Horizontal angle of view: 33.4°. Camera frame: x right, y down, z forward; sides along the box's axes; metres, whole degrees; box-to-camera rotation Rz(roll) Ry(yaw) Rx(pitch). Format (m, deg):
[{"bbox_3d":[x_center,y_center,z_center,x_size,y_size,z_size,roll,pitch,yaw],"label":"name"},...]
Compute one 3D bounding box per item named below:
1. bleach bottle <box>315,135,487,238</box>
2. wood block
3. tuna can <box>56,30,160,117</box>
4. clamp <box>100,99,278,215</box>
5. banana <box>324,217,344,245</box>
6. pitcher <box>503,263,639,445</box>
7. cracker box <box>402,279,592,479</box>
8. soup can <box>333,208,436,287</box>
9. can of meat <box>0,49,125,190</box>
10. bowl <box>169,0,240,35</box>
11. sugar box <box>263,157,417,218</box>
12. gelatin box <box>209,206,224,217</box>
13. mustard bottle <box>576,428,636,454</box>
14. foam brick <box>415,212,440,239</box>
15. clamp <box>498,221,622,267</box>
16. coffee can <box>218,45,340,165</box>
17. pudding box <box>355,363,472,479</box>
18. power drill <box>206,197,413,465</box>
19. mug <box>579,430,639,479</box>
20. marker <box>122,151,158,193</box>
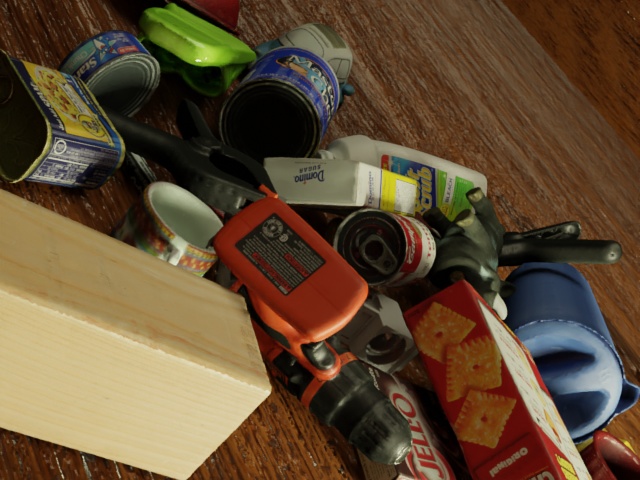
[{"bbox_3d":[0.081,-0.054,1.188,0.250,0.102,0.068,11,3,-43],"label":"bleach bottle"},{"bbox_3d":[-0.141,0.053,0.605,0.205,0.091,0.090,27,27,-35],"label":"wood block"},{"bbox_3d":[-0.176,-0.130,0.876,0.034,0.086,0.086,49,23,19],"label":"tuna can"},{"bbox_3d":[-0.095,-0.070,0.870,0.171,0.039,0.120,34,34,18],"label":"clamp"},{"bbox_3d":[0.004,0.015,0.988,0.069,0.037,0.197,48,23,9],"label":"banana"},{"bbox_3d":[0.231,0.102,1.124,0.149,0.145,0.242,54,17,-8],"label":"pitcher"},{"bbox_3d":[0.160,0.161,0.887,0.164,0.072,0.214,44,20,-49],"label":"cracker box"},{"bbox_3d":[0.060,0.009,0.965,0.068,0.068,0.102,51,14,16],"label":"soup can"},{"bbox_3d":[-0.204,-0.086,0.790,0.102,0.057,0.083,54,23,24],"label":"can of meat"},{"bbox_3d":[-0.147,-0.286,1.168,0.162,0.055,0.162,29,5,-3],"label":"bowl"},{"bbox_3d":[0.022,-0.048,1.003,0.176,0.093,0.048,13,81,-68],"label":"sugar box"},{"bbox_3d":[-0.080,-0.050,0.968,0.089,0.030,0.073,38,23,-14],"label":"gelatin box"},{"bbox_3d":[0.316,0.258,1.059,0.192,0.058,0.096,52,23,19],"label":"mustard bottle"},{"bbox_3d":[0.085,0.003,1.126,0.051,0.053,0.078,53,23,22],"label":"foam brick"},{"bbox_3d":[0.219,0.008,1.203,0.164,0.210,0.036,-62,147,-80],"label":"clamp"},{"bbox_3d":[-0.039,-0.133,1.091,0.102,0.103,0.140,40,23,-9],"label":"coffee can"},{"bbox_3d":[0.068,0.160,0.837,0.089,0.039,0.113,27,28,-35],"label":"pudding box"},{"bbox_3d":[-0.006,0.066,0.733,0.184,0.057,0.188,41,-20,21],"label":"power drill"},{"bbox_3d":[0.250,0.238,0.951,0.093,0.082,0.117,37,23,-16],"label":"mug"},{"bbox_3d":[-0.138,-0.042,0.870,0.020,0.020,0.121,6,43,-57],"label":"marker"}]
